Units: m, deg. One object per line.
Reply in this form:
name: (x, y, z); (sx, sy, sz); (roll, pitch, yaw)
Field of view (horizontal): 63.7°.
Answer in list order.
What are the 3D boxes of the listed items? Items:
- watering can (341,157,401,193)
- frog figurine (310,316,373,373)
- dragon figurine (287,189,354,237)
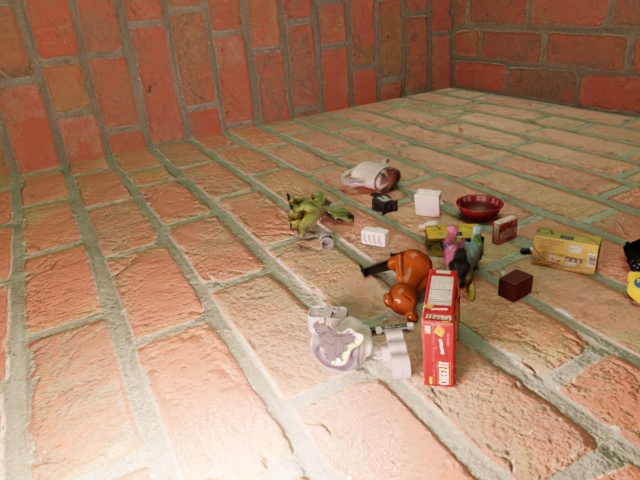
watering can: (0.248, -0.288, 2.184); (0.352, 0.102, 0.226); (-27, 34, -37)
frog figurine: (0.055, 0.236, 1.174); (0.137, 0.124, 0.158); (-7, -12, 16)
dragon figurine: (0.006, -0.093, 1.838); (0.243, 0.120, 0.418); (-2, 26, -12)
